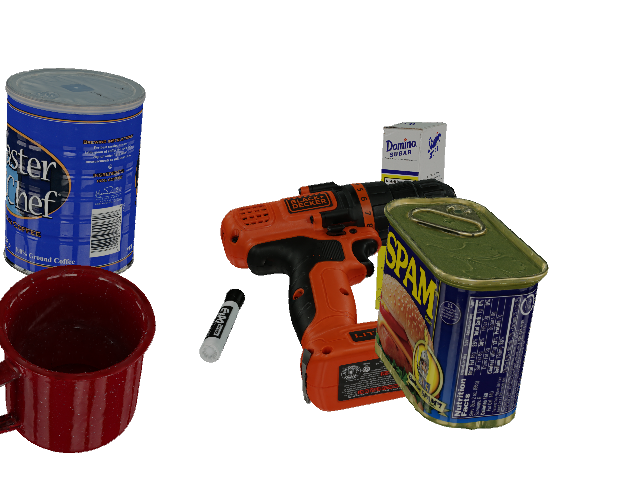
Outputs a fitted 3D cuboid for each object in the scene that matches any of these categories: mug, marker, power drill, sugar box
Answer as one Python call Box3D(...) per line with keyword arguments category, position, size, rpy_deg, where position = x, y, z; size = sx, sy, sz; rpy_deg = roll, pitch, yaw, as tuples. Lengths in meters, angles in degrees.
Box3D(category="mug", position=(-0.159, 0.080, 0.647), size=(0.093, 0.082, 0.117), rpy_deg=(38, 46, 25))
Box3D(category="marker", position=(-0.090, 0.076, 0.993), size=(0.020, 0.020, 0.121), rpy_deg=(0, 22, 8))
Box3D(category="power drill", position=(0.034, 0.028, 0.759), size=(0.184, 0.057, 0.188), rpy_deg=(-11, 40, -10))
Box3D(category="sugar box", position=(0.088, -0.025, 1.035), size=(0.048, 0.176, 0.093), rpy_deg=(3, 10, 21))

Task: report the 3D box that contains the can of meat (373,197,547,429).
Box3D(category="can of meat", position=(0.066, 0.035, 0.541), size=(0.057, 0.084, 0.102), rpy_deg=(-3, 24, -17))

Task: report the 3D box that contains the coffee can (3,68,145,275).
Box3D(category="coffee can", position=(-0.191, -0.052, 0.825), size=(0.103, 0.140, 0.103), rpy_deg=(7, 22, -3))
